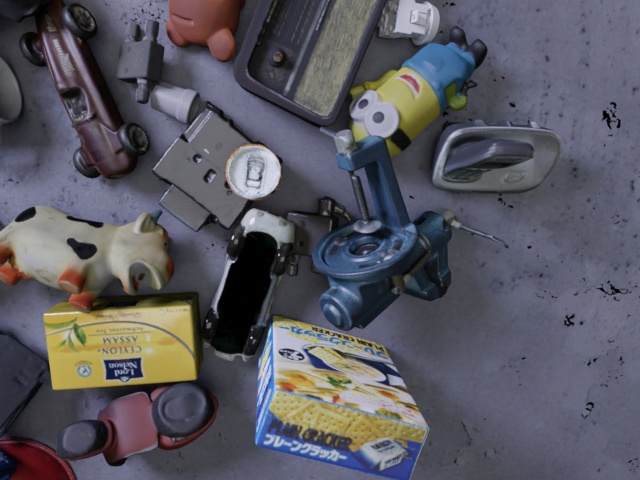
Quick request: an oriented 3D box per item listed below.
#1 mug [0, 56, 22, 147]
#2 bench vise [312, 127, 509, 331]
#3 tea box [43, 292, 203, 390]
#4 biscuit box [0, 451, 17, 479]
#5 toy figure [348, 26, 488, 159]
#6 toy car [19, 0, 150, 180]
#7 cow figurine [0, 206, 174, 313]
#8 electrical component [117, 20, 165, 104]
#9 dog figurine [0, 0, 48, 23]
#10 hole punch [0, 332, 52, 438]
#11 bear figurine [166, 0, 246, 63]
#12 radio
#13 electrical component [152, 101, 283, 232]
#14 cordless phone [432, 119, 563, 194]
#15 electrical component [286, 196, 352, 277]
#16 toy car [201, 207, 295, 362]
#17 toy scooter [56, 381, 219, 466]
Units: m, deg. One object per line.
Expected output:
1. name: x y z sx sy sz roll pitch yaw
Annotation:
1. mug: -0.400 -0.149 0.596 0.107 0.081 0.109 -9 105 7
2. bench vise: 0.076 -0.019 0.605 0.224 0.129 0.240 -30 119 -19
3. tea box: -0.233 0.120 0.654 0.170 0.068 0.098 -4 100 -5
4. biscuit box: -0.461 0.241 0.626 0.203 0.059 0.063 28 77 5
5. toy figure: 0.114 -0.166 0.634 0.180 0.082 0.089 -39 130 -5
6. toy car: -0.267 -0.164 0.601 0.089 0.053 0.202 -15 104 27
7. cow figurine: -0.260 0.013 0.620 0.195 0.085 0.127 17 56 7
8. electrical component: -0.207 -0.202 0.613 0.063 0.021 0.094 8 92 35
9. dog figurine: -0.387 -0.281 0.557 0.219 0.108 0.192 -34 69 -16
10. hole punch: -0.402 0.172 0.645 0.142 0.092 0.116 36 57 -5
11. bear figurine: -0.105 -0.307 0.587 0.132 0.120 0.195 -33 136 -40
12. radio: -0.004 -0.256 0.612 0.131 0.073 0.229 22 96 -9
13. electrical component: -0.127 -0.078 0.639 0.115 0.058 0.134 37 93 -8
14. cordless phone: 0.215 -0.097 0.603 0.147 0.184 0.088 2 95 -5
15. electrical component: -0.002 -0.003 0.671 0.078 0.045 0.102 3 97 23
16. toy car: -0.088 0.060 0.657 0.073 0.056 0.201 20 108 -2
17. toy scooter: -0.218 0.231 0.659 0.184 0.135 0.075 -11 64 -21
